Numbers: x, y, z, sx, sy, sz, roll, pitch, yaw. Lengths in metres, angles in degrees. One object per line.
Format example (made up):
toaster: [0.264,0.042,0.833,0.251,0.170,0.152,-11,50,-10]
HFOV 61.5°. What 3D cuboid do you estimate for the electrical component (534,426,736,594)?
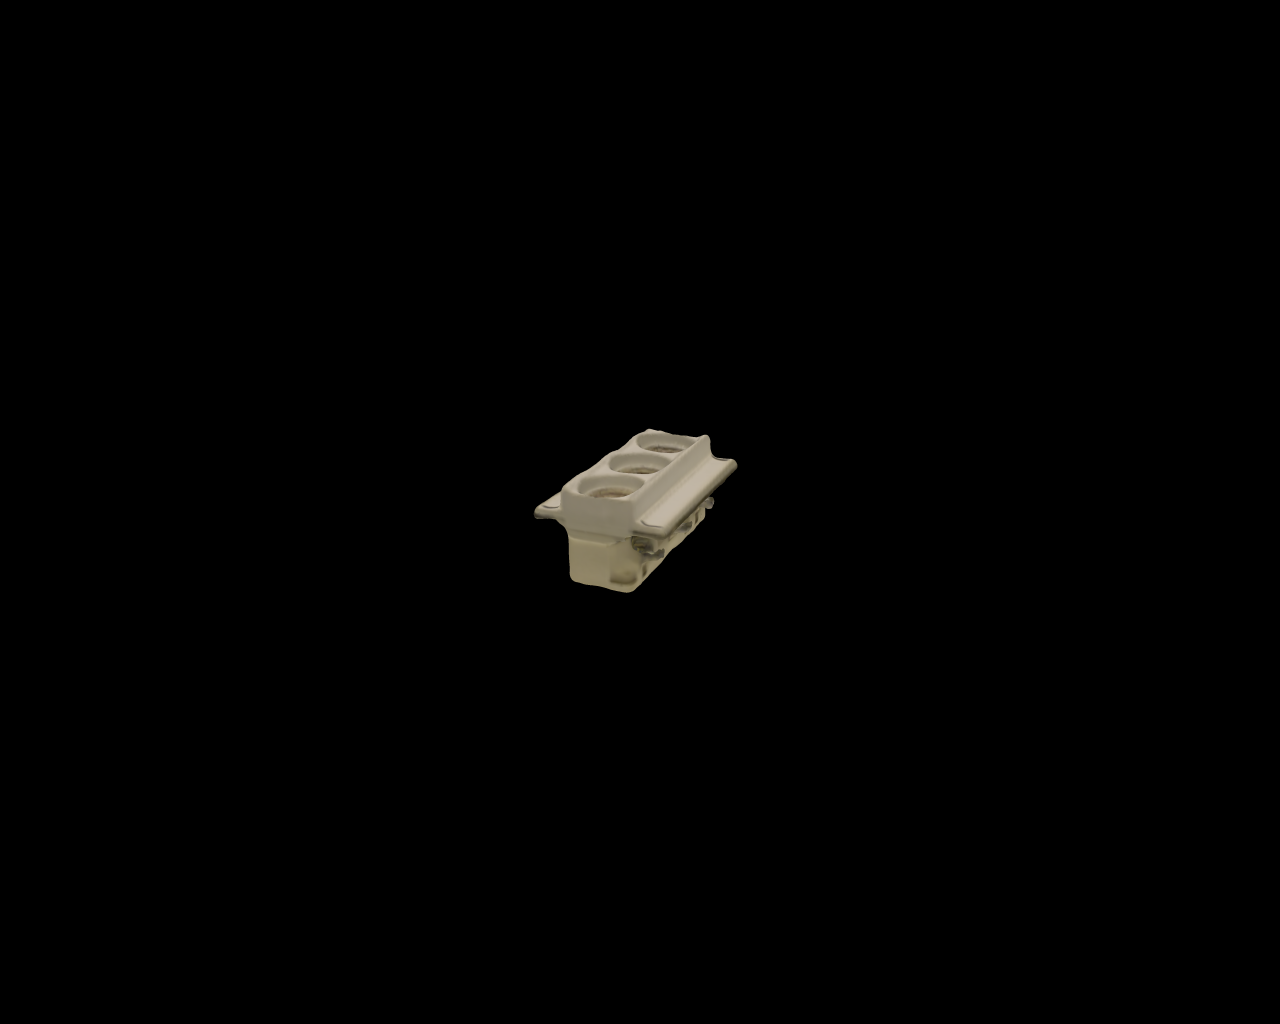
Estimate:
electrical component: [0.001,-0.003,0.650,0.079,0.063,0.121,10,24,22]
